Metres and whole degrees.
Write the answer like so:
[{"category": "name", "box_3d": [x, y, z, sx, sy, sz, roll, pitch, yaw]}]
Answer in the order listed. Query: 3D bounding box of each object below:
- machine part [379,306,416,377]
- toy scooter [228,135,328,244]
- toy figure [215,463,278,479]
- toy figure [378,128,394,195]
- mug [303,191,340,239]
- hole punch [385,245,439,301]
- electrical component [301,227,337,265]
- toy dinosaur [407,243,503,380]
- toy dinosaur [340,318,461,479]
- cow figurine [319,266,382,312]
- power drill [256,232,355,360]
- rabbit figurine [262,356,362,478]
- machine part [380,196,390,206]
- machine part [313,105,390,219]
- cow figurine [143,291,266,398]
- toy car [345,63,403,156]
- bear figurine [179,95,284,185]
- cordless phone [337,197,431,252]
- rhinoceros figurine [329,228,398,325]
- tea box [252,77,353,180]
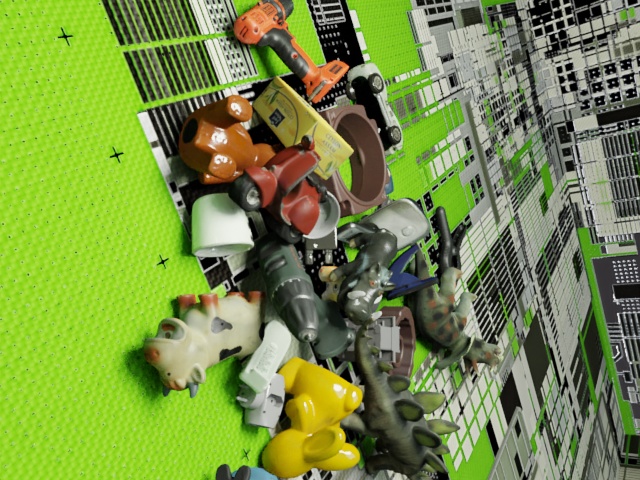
[{"category": "machine part", "box_3d": [0.142, 0.219, 1.072, 0.179, 0.056, 0.179, -11, 102, -62]}, {"category": "toy scooter", "box_3d": [-0.039, -0.075, 0.763, 0.135, 0.075, 0.183, -49, 149, 0]}, {"category": "toy figure", "box_3d": [-0.083, 0.375, 0.757, 0.089, 0.082, 0.180, -56, 135, -19]}, {"category": "toy figure", "box_3d": [0.114, -0.168, 1.130, 0.058, 0.064, 0.154, -35, 109, -54]}, {"category": "mug", "box_3d": [-0.027, -0.047, 0.903, 0.080, 0.109, 0.107, 53, 2, -21]}, {"category": "hole punch", "box_3d": [0.172, 0.069, 1.102, 0.142, 0.116, 0.092, 4, 62, -84]}, {"category": "electrical component", "box_3d": [-0.002, -0.003, 0.959, 0.063, 0.021, 0.094, 0, 88, -12]}, {"category": "toy dinosaur", "box_3d": [0.270, 0.171, 1.233, 0.404, 0.131, 0.192, 44, 50, -31]}, {"category": "toy dinosaur", "box_3d": [0.130, 0.308, 0.948, 0.470, 0.199, 0.105, 59, 39, -29]}, {"category": "cow figurine", "box_3d": [0.054, 0.097, 1.002, 0.167, 0.068, 0.098, 14, 78, -49]}, {"category": "power drill", "box_3d": [-0.022, 0.105, 0.824, 0.207, 0.086, 0.232, 48, 9, -45]}, {"category": "rabbit figurine", "box_3d": [-0.012, 0.292, 0.828, 0.173, 0.163, 0.121, -51, 136, -23]}, {"category": "machine part", "box_3d": [0.171, -0.036, 1.201, 0.138, 0.039, 0.084, 44, 43, -36]}, {"category": "machine part", "box_3d": [0.046, -0.148, 1.021, 0.201, 0.087, 0.200, -25, 103, -53]}, {"category": "cow figurine", "box_3d": [-0.151, 0.133, 0.717, 0.195, 0.086, 0.127, 1, 81, -56]}, {"category": "toy car", "box_3d": [0.117, -0.274, 1.147, 0.056, 0.074, 0.201, -45, 118, -46]}, {"category": "bear figurine", "box_3d": [-0.104, -0.119, 0.793, 0.195, 0.132, 0.120, 24, 80, -42]}, {"category": "cordless phone", "box_3d": [0.115, -0.031, 1.030, 0.184, 0.147, 0.089, 12, 53, -57]}, {"category": "rhinoceros figurine", "box_3d": [0.082, 0.062, 0.904, 0.073, 0.112, 0.190, 54, 43, -27]}, {"category": "tea box", "box_3d": [-0.031, -0.182, 0.869, 0.098, 0.068, 0.170, 32, 17, -46]}]
